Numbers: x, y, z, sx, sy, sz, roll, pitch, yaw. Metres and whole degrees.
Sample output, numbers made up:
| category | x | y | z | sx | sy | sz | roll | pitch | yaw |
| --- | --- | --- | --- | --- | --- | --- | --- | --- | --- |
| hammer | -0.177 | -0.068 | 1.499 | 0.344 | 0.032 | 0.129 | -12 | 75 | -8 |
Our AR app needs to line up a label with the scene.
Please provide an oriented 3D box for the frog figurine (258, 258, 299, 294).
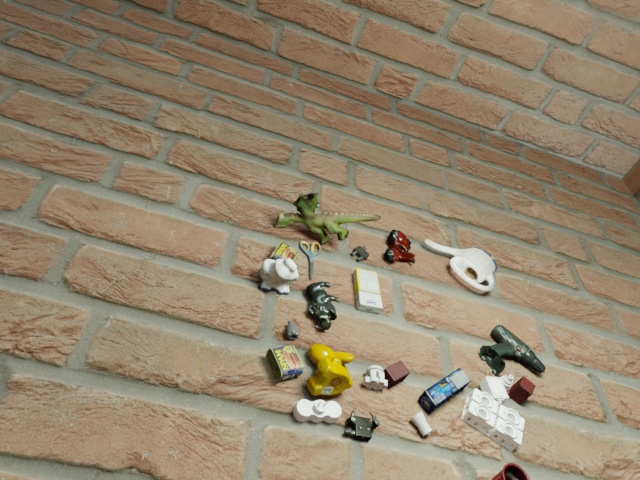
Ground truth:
| category | x | y | z | sx | sy | sz | roll | pitch | yaw |
| --- | --- | --- | --- | --- | --- | --- | --- | --- | --- |
| frog figurine | -0.138 | 0.105 | 1.801 | 0.137 | 0.156 | 0.125 | 25 | 37 | 1 |

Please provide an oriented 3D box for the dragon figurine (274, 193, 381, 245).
| category | x | y | z | sx | sy | sz | roll | pitch | yaw |
| --- | --- | --- | --- | --- | --- | --- | --- | --- | --- |
| dragon figurine | 0.006 | -0.101 | 2.008 | 0.239 | 0.407 | 0.125 | 43 | 40 | -44 |

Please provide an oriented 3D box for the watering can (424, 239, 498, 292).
| category | x | y | z | sx | sy | sz | roll | pitch | yaw |
| --- | --- | --- | --- | --- | --- | --- | --- | --- | --- |
| watering can | 0.635 | 0.086 | 2.258 | 0.227 | 0.102 | 0.352 | -22 | 57 | -43 |
